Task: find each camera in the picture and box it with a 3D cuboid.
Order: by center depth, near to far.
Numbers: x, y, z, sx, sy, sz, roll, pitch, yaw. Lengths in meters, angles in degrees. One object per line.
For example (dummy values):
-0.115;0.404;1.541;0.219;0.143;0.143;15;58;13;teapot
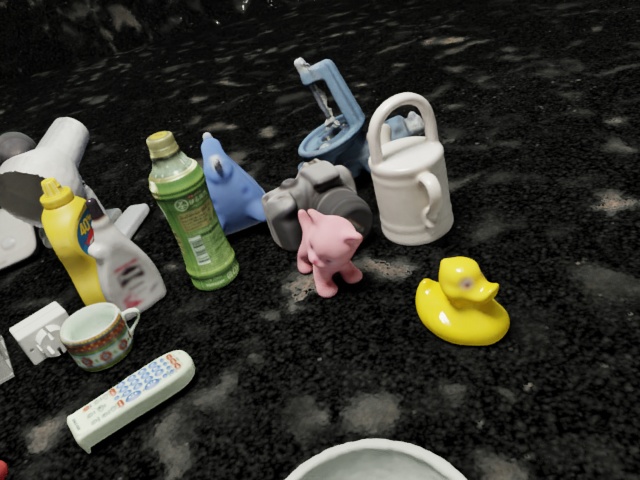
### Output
0.003;-0.047;0.810;0.143;0.101;0.136;-25;33;-15;camera

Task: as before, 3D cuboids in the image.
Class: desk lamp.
-0.393;-0.074;0.915;0.117;0.214;0.203;-7;33;13;desk lamp

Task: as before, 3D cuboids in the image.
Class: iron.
-0.162;-0.107;0.935;0.119;0.142;0.257;-21;32;-8;iron

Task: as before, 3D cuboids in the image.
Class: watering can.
0.110;-0.101;0.759;0.101;0.194;0.172;-34;36;-27;watering can

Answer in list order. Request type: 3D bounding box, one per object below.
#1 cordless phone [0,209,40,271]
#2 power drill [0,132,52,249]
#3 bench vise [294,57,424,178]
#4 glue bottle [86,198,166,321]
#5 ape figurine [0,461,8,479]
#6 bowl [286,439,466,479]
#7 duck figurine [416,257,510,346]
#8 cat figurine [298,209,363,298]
-0.573;-0.034;0.959;0.148;0.185;0.094;-23;33;-12;cordless phone
-0.494;-0.095;0.996;0.076;0.209;0.228;-31;35;-23;power drill
0.050;-0.192;0.902;0.207;0.220;0.121;-17;32;-1;bench vise
-0.266;0.021;0.753;0.037;0.173;0.078;18;45;41;glue bottle
-0.298;0.230;0.521;0.077;0.092;0.076;15;43;39;ape figurine
0.038;0.228;0.396;0.167;0.075;0.167;-11;32;7;bowl
0.146;0.055;0.605;0.104;0.086;0.078;19;46;42;duck figurine
0.007;0.003;0.716;0.067;0.118;0.127;-26;33;-16;cat figurine
